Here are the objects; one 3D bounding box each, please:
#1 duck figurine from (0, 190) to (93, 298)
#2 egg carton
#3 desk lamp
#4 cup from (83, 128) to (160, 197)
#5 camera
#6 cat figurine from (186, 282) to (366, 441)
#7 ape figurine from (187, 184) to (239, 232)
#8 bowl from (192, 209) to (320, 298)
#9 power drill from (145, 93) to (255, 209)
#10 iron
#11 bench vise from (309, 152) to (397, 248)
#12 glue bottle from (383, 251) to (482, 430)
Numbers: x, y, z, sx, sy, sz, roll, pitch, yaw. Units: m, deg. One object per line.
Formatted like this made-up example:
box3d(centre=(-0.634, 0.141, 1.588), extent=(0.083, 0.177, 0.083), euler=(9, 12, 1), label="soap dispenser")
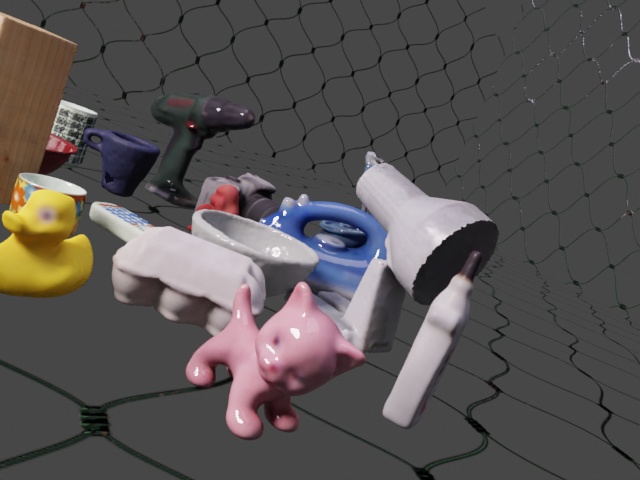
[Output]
box3d(centre=(-0.241, -0.002, 0.507), extent=(0.077, 0.086, 0.105), euler=(26, 11, 19), label="duck figurine")
box3d(centre=(-0.127, 0.041, 0.575), extent=(0.150, 0.069, 0.107), euler=(21, 10, -6), label="egg carton")
box3d(centre=(0.080, 0.027, 0.679), extent=(0.118, 0.213, 0.202), euler=(11, 15, -46), label="desk lamp")
box3d(centre=(-0.328, -0.123, 0.923), extent=(0.118, 0.095, 0.091), euler=(17, 12, -29), label="cup")
box3d(centre=(-0.121, -0.057, 1.008), extent=(0.136, 0.101, 0.144), euler=(31, 13, 39), label="camera")
box3d(centre=(-0.033, 0.081, 0.432), extent=(0.067, 0.118, 0.127), euler=(11, 15, -47), label="cat figurine")
box3d(centre=(-0.154, -0.044, 0.889), extent=(0.076, 0.092, 0.077), euler=(18, 11, -23), label="ape figurine")
box3d(centre=(-0.089, 0.026, 0.717), extent=(0.167, 0.075, 0.167), euler=(22, 10, -4), label="bowl")
box3d(centre=(-0.232, -0.169, 1.043), extent=(0.228, 0.208, 0.076), euler=(28, 12, 29), label="power drill")
box3d(centre=(0.008, 0.003, 0.852), extent=(0.259, 0.141, 0.118), euler=(20, 10, -13), label="iron")
box3d(centre=(0.099, -0.025, 0.968), extent=(0.208, 0.220, 0.121), euler=(19, 11, -19), label="bench vise")
box3d(centre=(0.112, 0.089, 0.538), extent=(0.037, 0.173, 0.078), euler=(25, 11, 17), label="glue bottle")
